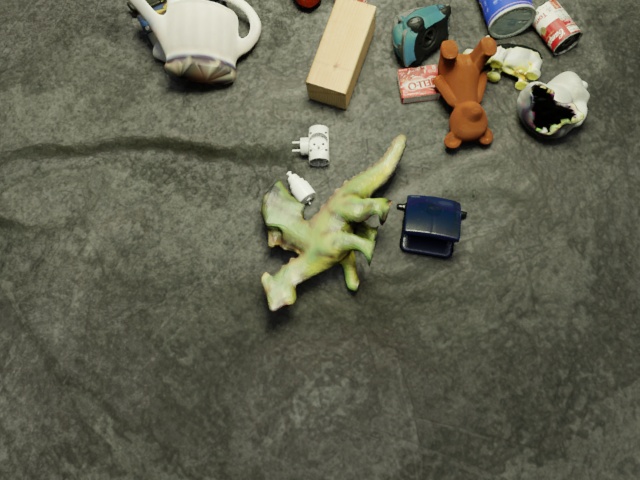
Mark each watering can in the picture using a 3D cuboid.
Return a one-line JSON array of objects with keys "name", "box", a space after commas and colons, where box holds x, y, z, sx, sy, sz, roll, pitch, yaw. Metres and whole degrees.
[{"name": "watering can", "box": [-0.301, -0.457, 1.124, 0.348, 0.103, 0.226, 2, 81, -18]}]

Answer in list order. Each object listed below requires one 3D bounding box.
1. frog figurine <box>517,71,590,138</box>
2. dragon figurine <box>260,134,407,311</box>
[{"name": "frog figurine", "box": [0.490, -0.289, 1.080, 0.138, 0.120, 0.162, 23, 39, 19]}, {"name": "dragon figurine", "box": [0.003, -0.050, 0.992, 0.243, 0.120, 0.416, 17, 74, 5]}]
